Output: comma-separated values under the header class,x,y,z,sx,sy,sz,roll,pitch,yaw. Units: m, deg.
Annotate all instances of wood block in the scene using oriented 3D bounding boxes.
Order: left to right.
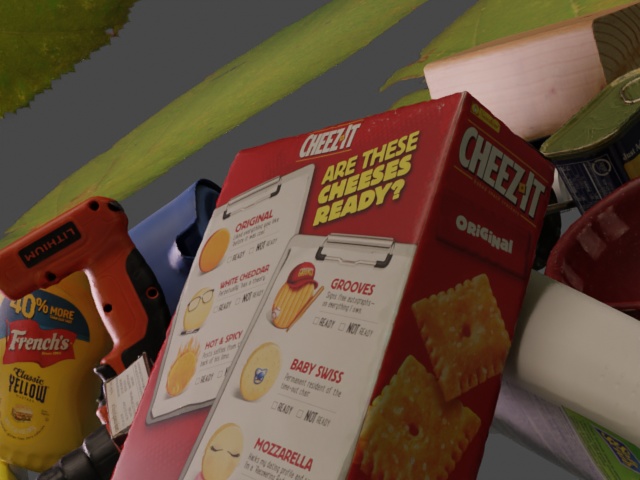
class,x,y,z,sx,sy,sz,roll,pitch,yaw
wood block,0.187,-0.127,0.862,0.090,0.090,0.206,-23,10,-27

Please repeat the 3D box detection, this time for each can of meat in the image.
class,x,y,z,sx,sy,sz,roll,pitch,yaw
can of meat,0.194,-0.046,0.645,0.102,0.084,0.058,-40,18,-27

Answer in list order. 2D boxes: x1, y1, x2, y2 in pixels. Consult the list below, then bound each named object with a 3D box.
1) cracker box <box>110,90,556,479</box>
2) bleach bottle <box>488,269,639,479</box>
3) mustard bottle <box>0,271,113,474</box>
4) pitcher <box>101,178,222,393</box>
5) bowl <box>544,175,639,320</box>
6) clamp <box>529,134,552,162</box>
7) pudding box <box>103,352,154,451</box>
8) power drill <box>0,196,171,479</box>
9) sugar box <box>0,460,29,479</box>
class,x,y,z,sx,sy,sz,roll,pitch,yaw
cracker box,-0.001,0.056,0.462,0.164,0.072,0.213,-7,57,51
bleach bottle,0.126,0.072,0.426,0.068,0.102,0.251,-45,25,-8
mustard bottle,-0.201,0.075,0.806,0.096,0.192,0.058,15,9,19
pitcher,-0.153,0.066,0.904,0.243,0.149,0.145,-31,30,14
bowl,0.197,0.008,0.530,0.162,0.055,0.162,-29,16,9
clamp,0.107,-0.051,0.849,0.120,0.039,0.172,-7,-4,-22
pudding box,-0.090,0.125,0.643,0.039,0.090,0.114,-34,16,-8
power drill,-0.153,0.079,0.732,0.184,0.187,0.057,-32,-1,-8
sugar box,-0.258,0.210,0.781,0.093,0.048,0.176,-35,15,-12
